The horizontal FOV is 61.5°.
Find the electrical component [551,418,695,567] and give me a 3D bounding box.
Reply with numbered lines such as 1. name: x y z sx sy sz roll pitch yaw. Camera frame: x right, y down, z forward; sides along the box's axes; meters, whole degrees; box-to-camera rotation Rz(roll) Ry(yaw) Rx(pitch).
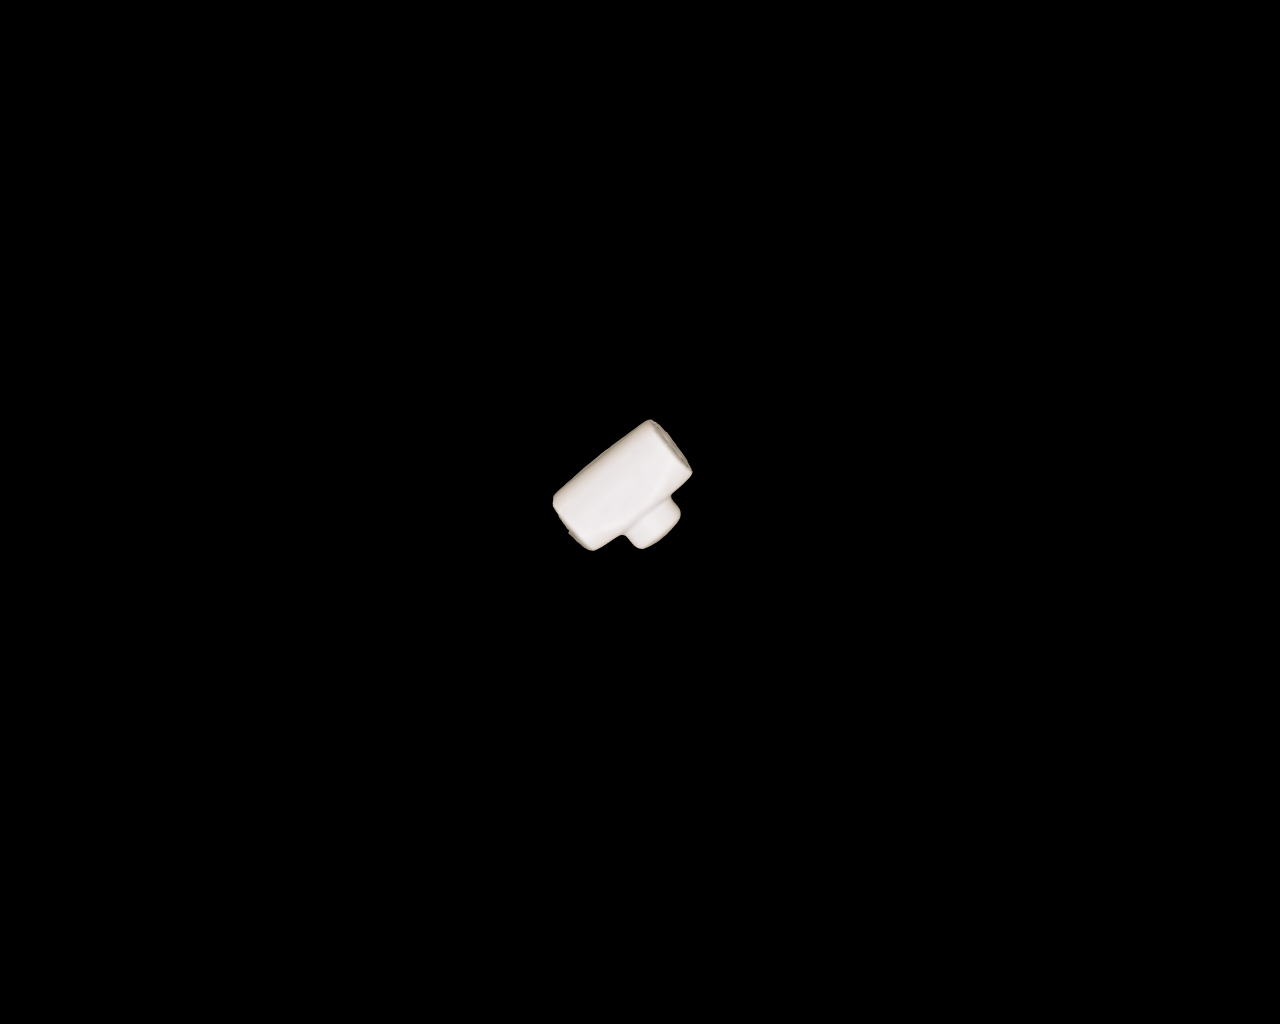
1. electrical component: 0.001 -0.003 0.650 0.077 0.079 0.044 -38 9 7
